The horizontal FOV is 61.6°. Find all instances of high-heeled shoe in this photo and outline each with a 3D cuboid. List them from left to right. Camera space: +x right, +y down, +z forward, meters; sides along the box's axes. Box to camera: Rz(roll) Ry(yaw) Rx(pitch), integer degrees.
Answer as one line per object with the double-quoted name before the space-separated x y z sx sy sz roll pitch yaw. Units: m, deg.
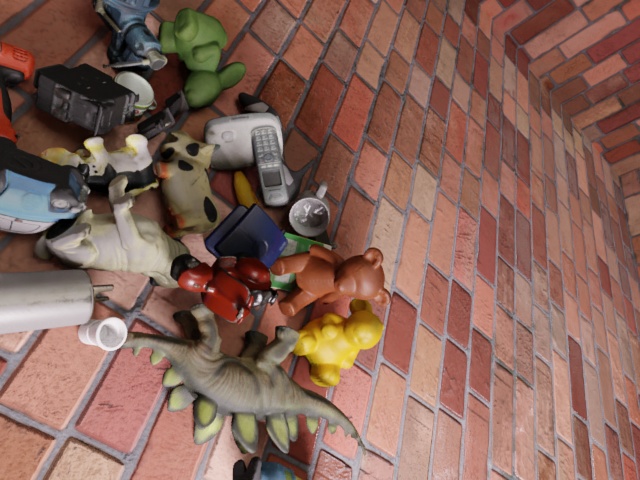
"high-heeled shoe" -0.123 -0.184 1.110 0.145 0.086 0.249 -42 82 -18

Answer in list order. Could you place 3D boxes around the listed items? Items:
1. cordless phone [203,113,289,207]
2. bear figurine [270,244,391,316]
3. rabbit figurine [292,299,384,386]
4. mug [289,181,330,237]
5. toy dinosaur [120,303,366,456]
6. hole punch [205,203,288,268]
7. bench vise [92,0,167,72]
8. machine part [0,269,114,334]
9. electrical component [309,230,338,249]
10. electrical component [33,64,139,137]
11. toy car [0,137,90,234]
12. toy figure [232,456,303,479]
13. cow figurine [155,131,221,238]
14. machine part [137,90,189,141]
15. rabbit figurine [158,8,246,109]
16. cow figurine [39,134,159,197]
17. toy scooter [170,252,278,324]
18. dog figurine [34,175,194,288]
"cordless phone" -0.136 -0.142 1.011 0.147 0.088 0.184 -10 76 -11
"bear figurine" 0.021 0.075 0.965 0.132 0.196 0.120 -22 108 -38
"rabbit figurine" 0.055 0.178 0.985 0.162 0.173 0.122 -28 85 -44
"mug" -0.016 -0.073 1.100 0.081 0.109 0.107 18 18 -6
"toy dinosaur" -0.106 0.232 0.853 0.471 0.105 0.198 22 61 -24
"hole punch" -0.123 0.007 0.934 0.115 0.092 0.142 44 72 -15
"bench vise" -0.315 -0.413 0.913 0.129 0.240 0.224 -5 56 -42
"machine part" -0.383 0.079 0.678 0.243 0.079 0.079 -2 70 -45
"electrical component" -0.002 -0.003 1.141 0.094 0.021 0.063 3 66 -43
"electrical component" -0.369 -0.224 0.836 0.134 0.058 0.115 27 28 -1
"toy car" -0.401 -0.062 0.717 0.161 0.103 0.109 21 26 -30
"toy figure" -0.058 0.396 0.821 0.180 0.082 0.089 41 64 -31
"cow figurine" -0.225 -0.103 0.930 0.127 0.085 0.195 -7 71 -40
"machine part" -0.277 -0.216 0.947 0.039 0.084 0.139 49 33 -22
"rabbit figurine" -0.234 -0.338 1.056 0.159 0.121 0.170 -2 88 -53
"cow figurine" -0.338 -0.104 0.828 0.167 0.068 0.098 -17 84 -40
"toy scooter" -0.124 0.073 0.808 0.135 0.075 0.183 35 16 33
"dog figurine" -0.293 0.026 0.798 0.121 0.172 0.190 -115 180 -54
